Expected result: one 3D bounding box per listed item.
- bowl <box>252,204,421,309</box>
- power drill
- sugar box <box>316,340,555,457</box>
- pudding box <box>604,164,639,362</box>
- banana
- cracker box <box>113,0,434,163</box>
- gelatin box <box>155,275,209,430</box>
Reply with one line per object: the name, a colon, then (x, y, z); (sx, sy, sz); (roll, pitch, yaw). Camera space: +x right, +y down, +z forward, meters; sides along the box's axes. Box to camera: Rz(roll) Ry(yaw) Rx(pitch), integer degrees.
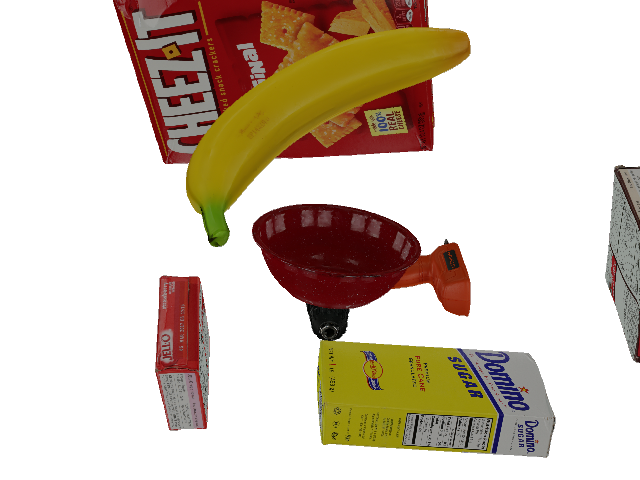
bowl: (0.013, 0.021, 1.019); (0.162, 0.055, 0.162); (6, 24, -3)
power drill: (0.075, 0.055, 1.230); (0.187, 0.057, 0.184); (-1, 28, -1)
sugar box: (0.086, 0.122, 0.837); (0.176, 0.048, 0.093); (1, 27, -2)
pudding box: (0.215, 0.012, 0.694); (0.039, 0.090, 0.113); (-1, 28, 4)
banana: (-0.005, -0.067, 0.574); (0.070, 0.197, 0.037); (38, -26, 24)
cracker box: (-0.027, -0.138, 0.783); (0.214, 0.072, 0.164); (-3, -43, 7)
gelatin box: (-0.093, 0.077, 0.726); (0.030, 0.073, 0.089); (-2, -35, -2)
